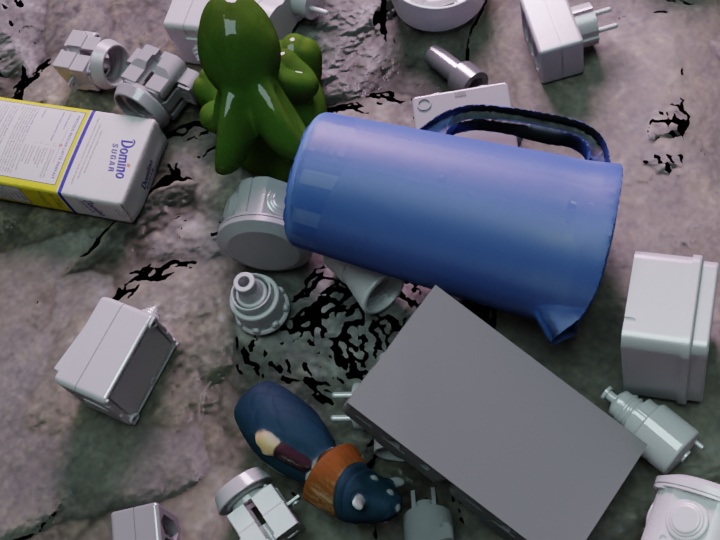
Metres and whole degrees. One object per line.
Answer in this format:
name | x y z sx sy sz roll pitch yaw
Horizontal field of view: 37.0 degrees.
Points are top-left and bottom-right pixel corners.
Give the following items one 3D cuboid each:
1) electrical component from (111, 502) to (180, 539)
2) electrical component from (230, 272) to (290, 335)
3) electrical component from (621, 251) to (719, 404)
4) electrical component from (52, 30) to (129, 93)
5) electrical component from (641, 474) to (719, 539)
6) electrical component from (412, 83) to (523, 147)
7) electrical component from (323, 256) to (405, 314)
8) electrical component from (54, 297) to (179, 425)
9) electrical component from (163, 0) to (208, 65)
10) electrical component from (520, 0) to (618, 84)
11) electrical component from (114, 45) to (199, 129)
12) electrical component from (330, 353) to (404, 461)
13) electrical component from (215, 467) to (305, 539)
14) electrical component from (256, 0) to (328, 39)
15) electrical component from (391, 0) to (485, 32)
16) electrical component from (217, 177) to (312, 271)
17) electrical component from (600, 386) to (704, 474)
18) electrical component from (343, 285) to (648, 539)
electrical component | -0.177 0.228 0.813 0.076 0.047 0.083 -14 62 5
electrical component | -0.087 0.022 0.885 0.048 0.062 0.048 -5 64 10
electrical component | 0.225 0.043 0.780 0.057 0.113 0.078 7 66 18
electrical component | -0.257 -0.200 1.041 0.055 0.048 0.066 13 68 26
electrical component | 0.235 0.175 0.734 0.080 0.080 0.051 18 75 20
electrical component | 0.092 -0.108 0.918 0.100 0.048 0.099 -8 63 8
electrical component | 0.000 0.000 0.891 0.044 0.044 0.065 -41 59 -9
electrical component | -0.199 0.068 0.887 0.061 0.061 0.096 19 70 20
electrical component | -0.148 -0.239 1.026 0.061 0.061 0.096 9 67 16
electrical component | 0.188 -0.213 0.949 0.077 0.047 0.065 -15 62 5
electrical component | -0.192 -0.167 1.004 0.078 0.058 0.057 24 69 21
electrical component | 0.016 0.105 0.833 0.079 0.044 0.077 -2 64 11
electrical component | -0.078 0.184 0.815 0.066 0.048 0.055 -36 70 -7
electrical component | -0.058 -0.260 1.022 0.074 0.052 0.138 21 70 21
electrical component | 0.070 -0.273 0.995 0.099 0.064 0.099 -5 64 10
electrical component | -0.077 -0.037 0.903 0.080 0.080 0.051 0 59 12
electrical component | 0.211 0.114 0.789 0.040 0.040 0.078 -45 64 -11
electrical component | 0.093 0.114 0.773 0.186 0.060 0.105 37 74 3
